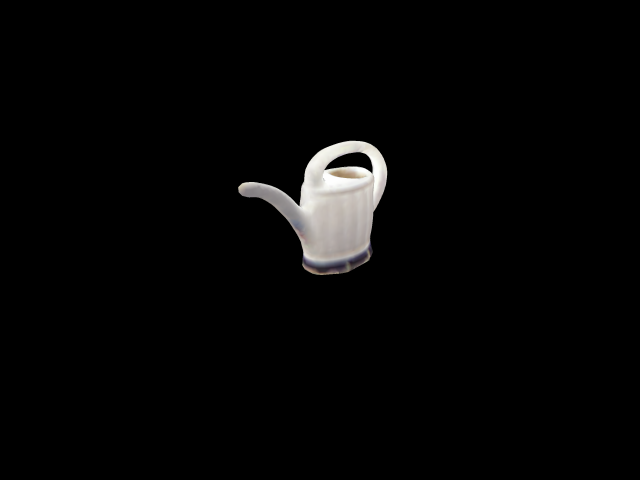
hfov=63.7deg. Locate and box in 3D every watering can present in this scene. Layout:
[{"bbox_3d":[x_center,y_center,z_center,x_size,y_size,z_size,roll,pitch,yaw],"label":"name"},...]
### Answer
[{"bbox_3d":[0.003,-0.043,0.850,0.104,0.220,0.351,18,28,38],"label":"watering can"}]
